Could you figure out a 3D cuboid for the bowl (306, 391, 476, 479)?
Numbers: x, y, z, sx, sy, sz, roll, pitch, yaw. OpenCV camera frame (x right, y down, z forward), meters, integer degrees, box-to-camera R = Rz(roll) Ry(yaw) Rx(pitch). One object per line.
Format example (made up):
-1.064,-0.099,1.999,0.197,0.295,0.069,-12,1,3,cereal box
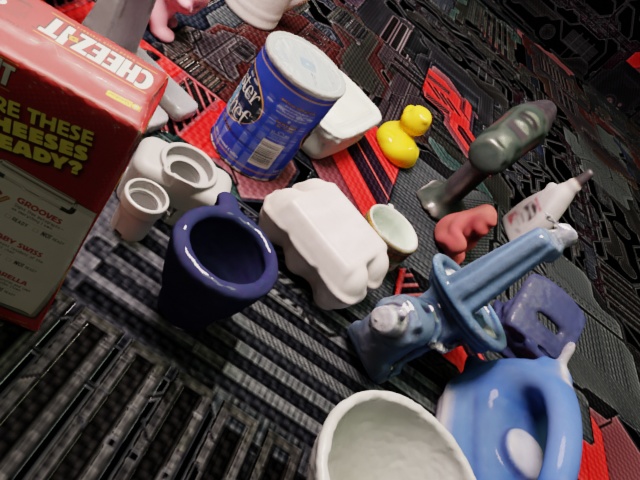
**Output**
0.049,0.210,0.453,0.168,0.074,0.167,26,40,-23,bowl

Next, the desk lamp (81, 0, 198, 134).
-0.182,-0.260,0.587,0.203,0.213,0.118,43,36,0,desk lamp

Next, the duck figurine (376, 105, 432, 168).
0.143,-0.173,0.918,0.078,0.086,0.104,24,40,-25,duck figurine

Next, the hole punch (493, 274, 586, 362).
0.292,0.117,0.764,0.109,0.091,0.101,40,36,-4,hole punch

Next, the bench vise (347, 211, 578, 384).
0.148,0.065,0.569,0.121,0.219,0.208,50,36,10,bench vise

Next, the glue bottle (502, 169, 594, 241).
0.383,-0.059,0.958,0.037,0.173,0.078,22,41,-27,glue bottle

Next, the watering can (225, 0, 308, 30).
-0.058,-0.437,0.899,0.173,0.193,0.100,4,51,-41,watering can

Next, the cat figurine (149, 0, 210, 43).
-0.192,-0.322,0.721,0.128,0.117,0.067,23,41,-26,cat figurine

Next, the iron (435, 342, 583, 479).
0.190,0.208,0.533,0.119,0.141,0.258,37,36,-9,iron

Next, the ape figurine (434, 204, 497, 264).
0.215,-0.015,0.822,0.078,0.092,0.076,5,50,-40,ape figurine

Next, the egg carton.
0.006,0.002,0.625,0.150,0.069,0.107,50,36,8,egg carton

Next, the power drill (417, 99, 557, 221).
0.251,-0.120,0.864,0.075,0.208,0.230,48,36,6,power drill

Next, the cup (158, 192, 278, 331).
-0.096,0.023,0.486,0.092,0.094,0.117,20,42,-29,cup
